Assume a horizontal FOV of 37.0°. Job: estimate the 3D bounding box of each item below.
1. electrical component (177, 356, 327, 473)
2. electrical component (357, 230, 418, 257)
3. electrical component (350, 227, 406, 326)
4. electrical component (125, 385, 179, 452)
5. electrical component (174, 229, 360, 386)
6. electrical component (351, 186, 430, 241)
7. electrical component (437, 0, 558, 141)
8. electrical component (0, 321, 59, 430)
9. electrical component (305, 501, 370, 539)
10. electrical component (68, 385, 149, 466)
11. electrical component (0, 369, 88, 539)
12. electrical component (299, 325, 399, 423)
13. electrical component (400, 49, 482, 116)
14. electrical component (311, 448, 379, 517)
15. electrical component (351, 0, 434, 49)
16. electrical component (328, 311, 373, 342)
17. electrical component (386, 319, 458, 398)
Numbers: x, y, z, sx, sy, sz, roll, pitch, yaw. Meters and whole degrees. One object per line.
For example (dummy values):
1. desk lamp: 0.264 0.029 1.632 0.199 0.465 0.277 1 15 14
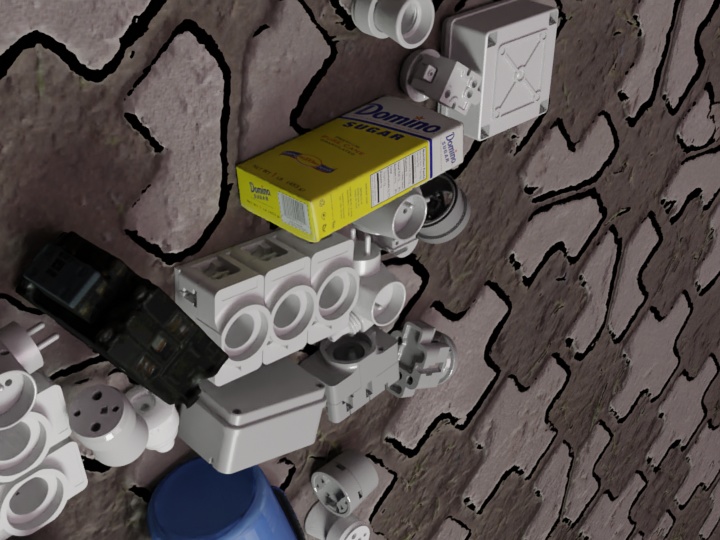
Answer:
1. electrical component: -0.093 0.120 0.931 0.113 0.078 0.057 -12 124 -45
2. electrical component: 0.027 -0.036 0.997 0.040 0.046 0.040 -27 131 -36
3. electrical component: 0.000 0.000 0.963 0.044 0.077 0.079 -25 130 -37
4. electrical component: -0.168 0.125 0.877 0.048 0.048 0.062 -42 145 -23
5. electrical component: -0.076 0.026 0.905 0.150 0.062 0.089 -23 128 -39
6. electrical component: 0.029 -0.061 0.958 0.079 0.077 0.044 -13 121 -45
7. electrical component: 0.129 -0.190 1.010 0.109 0.056 0.108 -26 131 -37
8. electrical component: -0.241 0.060 0.723 0.079 0.077 0.044 -36 136 -30
9. electrical component: -0.024 0.271 1.125 0.045 0.055 0.045 -27 131 -36
10. electrical component: -0.182 0.112 0.779 0.045 0.045 0.055 -47 155 -18
11. electrical component: -0.288 0.153 0.742 0.186 0.060 0.105 -31 134 -33
12. electrical component: -0.009 0.094 1.034 0.089 0.050 0.055 -32 134 -33
13. electrical component: 0.069 -0.168 0.955 0.066 0.055 0.048 17 99 -52
14. electrical component: -0.014 0.216 1.103 0.047 0.055 0.055 -35 135 -36
15. electrical component: 0.026 -0.210 0.880 0.045 0.055 0.045 -27 131 -36
16. electrical component: -0.006 0.046 1.020 0.061 0.035 0.035 -39 137 -24
17. electrical component: 0.064 0.091 1.112 0.057 0.058 0.078 0 112 -46
